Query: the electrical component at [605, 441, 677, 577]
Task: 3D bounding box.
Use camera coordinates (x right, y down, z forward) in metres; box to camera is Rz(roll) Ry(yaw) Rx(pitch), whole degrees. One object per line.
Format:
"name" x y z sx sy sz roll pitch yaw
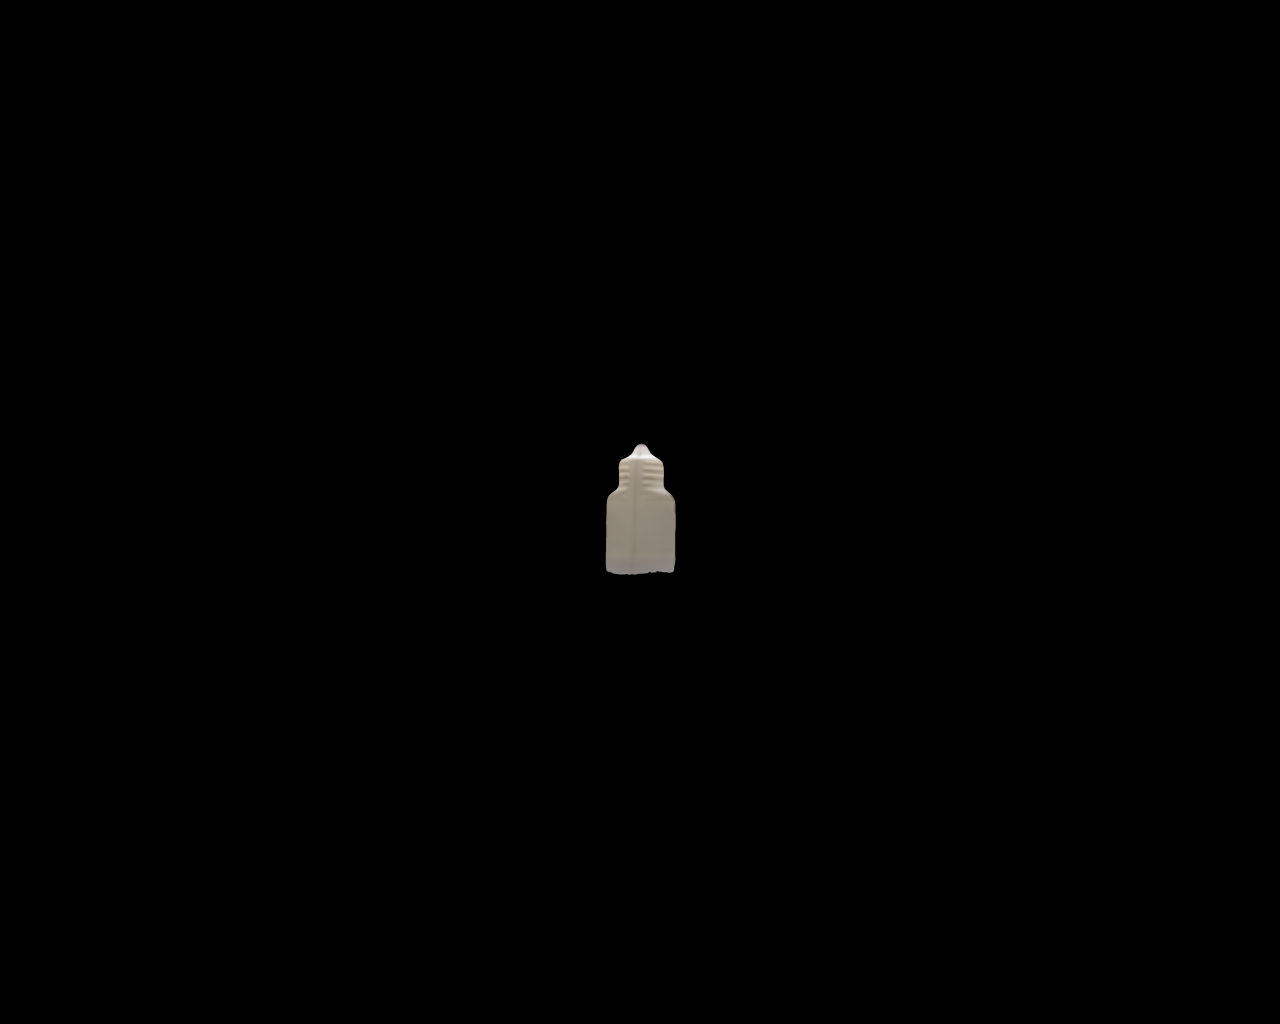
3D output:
"electrical component" 0.001 -0.003 0.650 0.043 0.081 0.043 0 0 0
